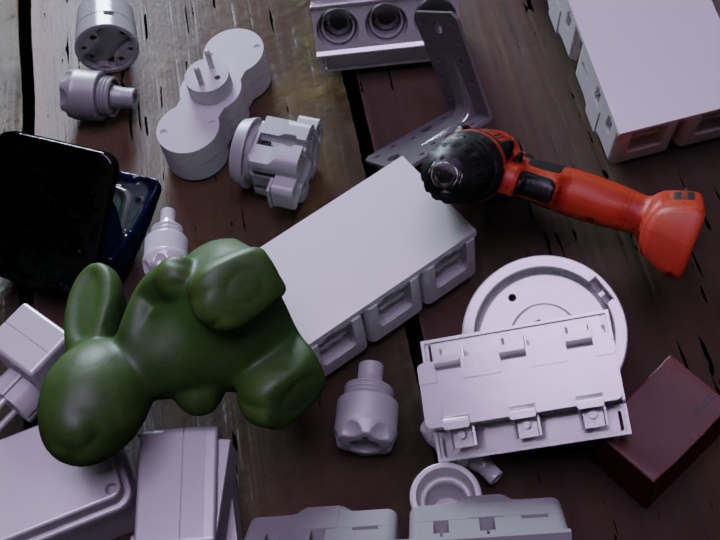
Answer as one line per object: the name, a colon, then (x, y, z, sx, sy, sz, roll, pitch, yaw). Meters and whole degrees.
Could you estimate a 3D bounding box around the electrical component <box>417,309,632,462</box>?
electrical component: (0.101, 0.072, 0.670, 0.121, 0.063, 0.078, -11, 77, 11)

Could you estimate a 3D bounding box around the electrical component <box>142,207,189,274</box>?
electrical component: (-0.150, -0.021, 0.834, 0.035, 0.035, 0.061, -7, 55, 3)

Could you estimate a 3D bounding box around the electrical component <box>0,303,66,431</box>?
electrical component: (-0.231, 0.081, 0.752, 0.047, 0.083, 0.075, 31, 66, 23)

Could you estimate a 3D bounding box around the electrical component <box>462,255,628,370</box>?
electrical component: (0.127, 0.048, 0.735, 0.108, 0.060, 0.108, -3, 79, 13)

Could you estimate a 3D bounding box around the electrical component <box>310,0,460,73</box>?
electrical component: (0.022, -0.216, 0.913, 0.121, 0.078, 0.063, -5, 28, 4)

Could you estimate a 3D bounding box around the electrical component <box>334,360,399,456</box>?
electrical component: (0.005, 0.093, 0.739, 0.043, 0.043, 0.062, 1, 57, 7)

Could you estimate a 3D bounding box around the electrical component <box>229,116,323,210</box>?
electrical component: (-0.068, -0.089, 0.853, 0.057, 0.058, 0.078, 12, 61, 11)

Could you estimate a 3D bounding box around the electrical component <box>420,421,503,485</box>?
electrical component: (0.071, 0.118, 0.720, 0.035, 0.035, 0.061, -37, 63, -15)

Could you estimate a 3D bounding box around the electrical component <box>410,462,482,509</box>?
electrical component: (0.056, 0.153, 0.687, 0.045, 0.055, 0.045, -3, 58, 5)

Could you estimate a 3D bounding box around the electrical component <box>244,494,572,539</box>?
electrical component: (0.029, 0.196, 0.628, 0.186, 0.060, 0.105, -5, 100, 4)

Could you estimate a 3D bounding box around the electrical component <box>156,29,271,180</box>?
electrical component: (-0.123, -0.149, 0.887, 0.052, 0.073, 0.138, 16, 61, 16)

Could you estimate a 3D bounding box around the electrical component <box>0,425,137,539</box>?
electrical component: (-0.210, 0.149, 0.722, 0.113, 0.057, 0.078, -21, 58, -6)

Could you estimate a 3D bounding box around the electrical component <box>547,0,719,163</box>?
electrical component: (0.222, -0.187, 0.858, 0.105, 0.060, 0.186, -14, 69, -2)

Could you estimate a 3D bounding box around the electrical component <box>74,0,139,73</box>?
electrical component: (-0.224, -0.210, 0.951, 0.055, 0.055, 0.047, -12, 54, 0)

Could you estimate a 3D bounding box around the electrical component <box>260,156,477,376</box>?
electrical component: (0.000, 0.000, 0.786, 0.150, 0.061, 0.089, -34, 60, -14)

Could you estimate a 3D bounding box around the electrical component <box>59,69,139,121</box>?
electrical component: (-0.221, -0.148, 0.917, 0.062, 0.043, 0.043, 5, 59, 8)

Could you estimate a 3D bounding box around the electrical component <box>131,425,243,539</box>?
electrical component: (-0.110, 0.157, 0.702, 0.061, 0.061, 0.096, -6, 58, 4)
